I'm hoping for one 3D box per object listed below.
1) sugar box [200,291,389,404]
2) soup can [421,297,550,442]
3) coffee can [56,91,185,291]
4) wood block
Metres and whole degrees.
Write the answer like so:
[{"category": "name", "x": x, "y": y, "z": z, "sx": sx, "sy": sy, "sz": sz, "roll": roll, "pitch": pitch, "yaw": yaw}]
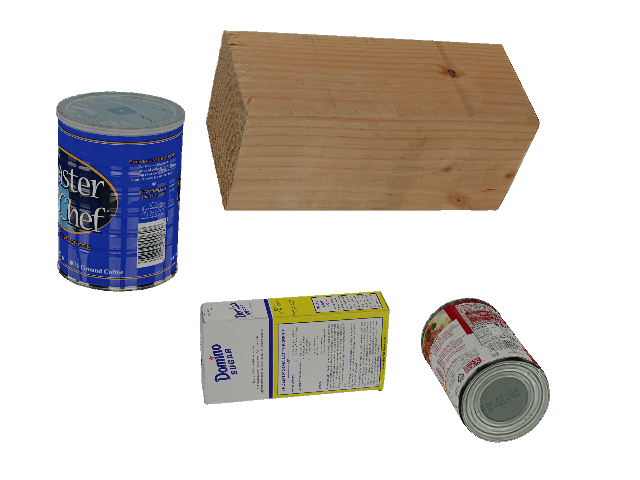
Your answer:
[{"category": "sugar box", "x": -0.026, "y": 0.101, "z": 1.016, "sx": 0.176, "sy": 0.093, "sz": 0.048, "roll": -2, "pitch": 25, "yaw": -8}, {"category": "soup can", "x": 0.120, "y": 0.093, "z": 0.783, "sx": 0.068, "sy": 0.068, "sz": 0.102, "roll": 0, "pitch": 21, "yaw": -11}, {"category": "coffee can", "x": -0.167, "y": -0.042, "z": 0.887, "sx": 0.103, "sy": 0.140, "sz": 0.103, "roll": 5, "pitch": 23, "yaw": -2}, {"category": "wood block", "x": 0.033, "y": -0.082, "z": 0.747, "sx": 0.205, "sy": 0.091, "sz": 0.090, "roll": 0, "pitch": -41, "yaw": -17}]
